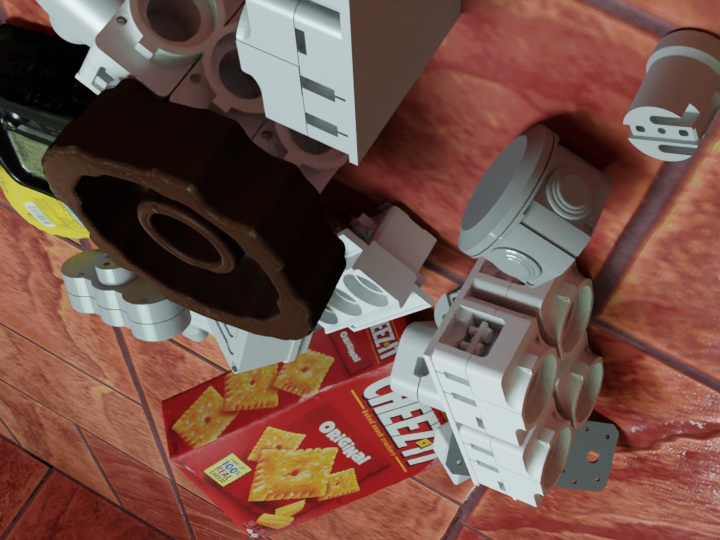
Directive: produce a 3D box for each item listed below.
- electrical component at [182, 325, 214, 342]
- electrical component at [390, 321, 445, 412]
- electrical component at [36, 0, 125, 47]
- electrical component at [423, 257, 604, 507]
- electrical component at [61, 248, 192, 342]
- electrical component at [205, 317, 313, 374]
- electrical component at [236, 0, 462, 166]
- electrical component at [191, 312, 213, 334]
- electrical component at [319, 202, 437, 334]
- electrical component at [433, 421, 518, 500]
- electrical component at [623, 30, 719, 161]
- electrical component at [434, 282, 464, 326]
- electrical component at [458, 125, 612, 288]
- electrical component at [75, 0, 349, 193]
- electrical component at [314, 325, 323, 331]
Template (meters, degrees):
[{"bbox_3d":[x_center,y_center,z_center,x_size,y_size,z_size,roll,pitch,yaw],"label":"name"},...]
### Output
[{"bbox_3d":[-0.162,0.029,1.032,0.078,0.058,0.057,27,158,12],"label":"electrical component"},{"bbox_3d":[0.073,0.071,0.791,0.059,0.053,0.095,19,-172,29],"label":"electrical component"},{"bbox_3d":[-0.177,-0.170,0.690,0.077,0.044,0.079,40,155,-15],"label":"electrical component"},{"bbox_3d":[0.111,0.072,0.724,0.060,0.105,0.186,19,152,28],"label":"electrical component"},{"bbox_3d":[-0.206,0.005,0.927,0.138,0.052,0.073,18,129,37],"label":"electrical component"},{"bbox_3d":[-0.068,0.009,0.759,0.078,0.057,0.113,58,147,31],"label":"electrical component"},{"bbox_3d":[-0.004,-0.147,0.452,0.060,0.105,0.186,26,155,15],"label":"electrical component"},{"bbox_3d":[-0.111,0.027,0.960,0.096,0.061,0.061,20,153,26],"label":"electrical component"},{"bbox_3d":[0.000,0.000,0.775,0.079,0.063,0.121,39,155,-14],"label":"electrical component"},{"bbox_3d":[0.113,0.146,0.859,0.075,0.083,0.047,58,166,25],"label":"electrical component"},{"bbox_3d":[0.143,-0.077,0.480,0.040,0.046,0.040,26,155,13],"label":"electrical component"},{"bbox_3d":[0.075,0.028,0.743,0.040,0.040,0.046,23,-166,20],"label":"electrical component"},{"bbox_3d":[0.093,-0.034,0.582,0.051,0.080,0.080,32,156,-10],"label":"electrical component"},{"bbox_3d":[-0.074,-0.107,0.630,0.150,0.089,0.062,38,155,-12],"label":"electrical component"},{"bbox_3d":[-0.047,0.017,0.886,0.079,0.043,0.077,23,154,19],"label":"electrical component"}]
